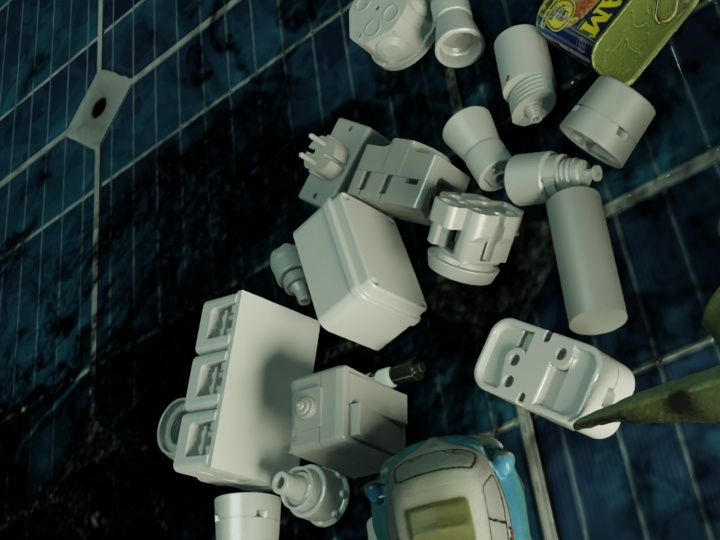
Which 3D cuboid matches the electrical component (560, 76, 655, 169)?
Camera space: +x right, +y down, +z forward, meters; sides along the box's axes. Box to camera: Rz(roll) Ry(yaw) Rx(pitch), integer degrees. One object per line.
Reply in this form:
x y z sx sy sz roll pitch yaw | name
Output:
0.183 -0.110 0.791 0.047 0.055 0.055 -55 43 2 | electrical component

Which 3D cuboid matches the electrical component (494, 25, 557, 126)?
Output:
0.135 -0.152 0.865 0.043 0.043 0.081 -27 53 31 | electrical component

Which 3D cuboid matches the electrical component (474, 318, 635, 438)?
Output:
0.135 0.075 0.737 0.095 0.059 0.053 19 83 47 | electrical component

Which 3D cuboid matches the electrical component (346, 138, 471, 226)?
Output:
0.042 -0.074 0.908 0.089 0.050 0.055 16 81 46 | electrical component

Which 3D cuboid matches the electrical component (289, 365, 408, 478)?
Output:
-0.010 0.115 0.825 0.061 0.096 0.061 -20 56 33 | electrical component

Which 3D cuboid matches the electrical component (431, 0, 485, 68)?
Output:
0.084 -0.216 0.949 0.044 0.044 0.065 -32 46 28 | electrical component

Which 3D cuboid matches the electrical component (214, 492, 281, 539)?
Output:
-0.093 0.212 0.885 0.055 0.055 0.047 -20 60 35 | electrical component

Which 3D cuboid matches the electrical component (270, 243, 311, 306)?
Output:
-0.059 0.006 0.973 0.035 0.035 0.061 -42 48 20 | electrical component

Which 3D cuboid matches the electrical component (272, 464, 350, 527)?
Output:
-0.042 0.174 0.850 0.048 0.062 0.048 -21 56 35 | electrical component

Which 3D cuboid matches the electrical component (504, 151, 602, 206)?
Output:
0.146 -0.070 0.815 0.078 0.040 0.040 -2 68 42 | electrical component

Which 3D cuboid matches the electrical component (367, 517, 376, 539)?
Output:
0.028 0.212 0.782 0.040 0.040 0.078 -27 53 31 | electrical component

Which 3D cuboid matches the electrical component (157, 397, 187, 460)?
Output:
-0.143 0.147 0.964 0.078 0.057 0.058 37 96 47 | electrical component

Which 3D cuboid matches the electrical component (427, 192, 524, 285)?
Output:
0.085 -0.024 0.829 0.058 0.078 0.057 35 116 47 | electrical component

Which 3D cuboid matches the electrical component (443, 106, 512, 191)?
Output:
0.100 -0.096 0.872 0.044 0.044 0.065 -42 51 20 | electrical component

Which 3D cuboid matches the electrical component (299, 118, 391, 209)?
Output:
-0.024 -0.096 0.962 0.047 0.076 0.083 26 88 47 | electrical component

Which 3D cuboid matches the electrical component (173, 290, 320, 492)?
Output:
-0.096 0.105 0.913 0.062 0.089 0.150 -15 59 45 | electrical component

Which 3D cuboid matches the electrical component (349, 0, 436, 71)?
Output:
0.032 -0.230 0.997 0.080 0.051 0.080 -21 56 35 | electrical component

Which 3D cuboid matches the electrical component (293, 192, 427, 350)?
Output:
0.000 0.000 0.889 0.057 0.078 0.113 -40 47 25 | electrical component
